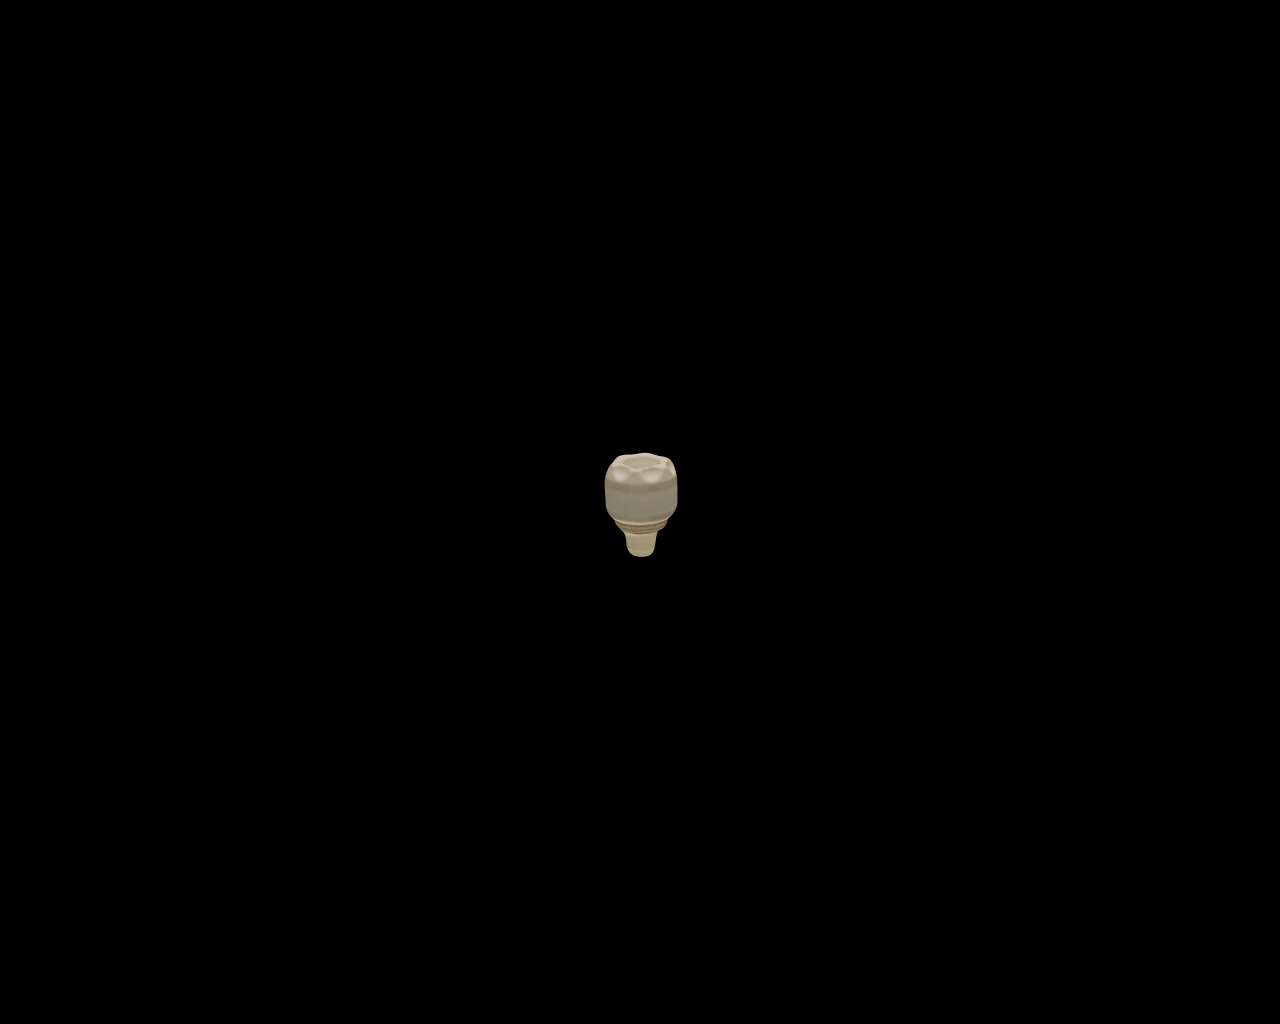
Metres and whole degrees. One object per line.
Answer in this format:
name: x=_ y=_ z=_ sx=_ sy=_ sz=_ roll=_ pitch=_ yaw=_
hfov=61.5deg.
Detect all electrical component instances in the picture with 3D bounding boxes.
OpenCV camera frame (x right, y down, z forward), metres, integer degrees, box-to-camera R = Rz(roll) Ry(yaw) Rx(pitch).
electrical component: x=0.001 y=-0.003 z=0.650 sx=0.043 sy=0.062 sz=0.043 roll=0 pitch=19 yaw=0
